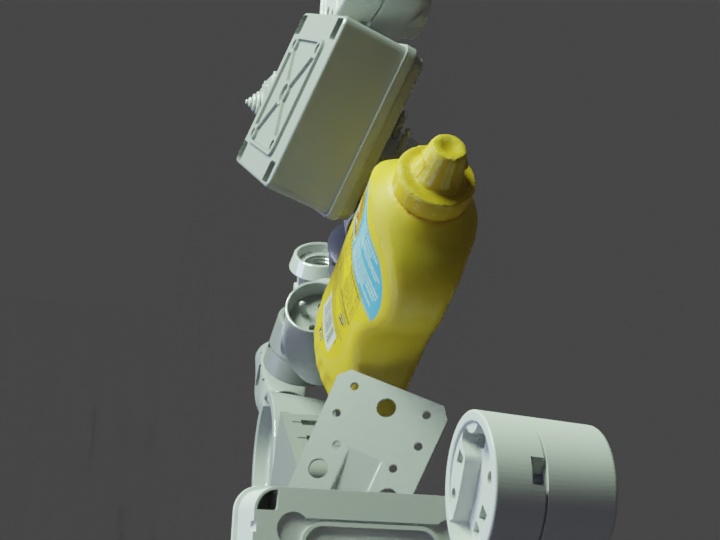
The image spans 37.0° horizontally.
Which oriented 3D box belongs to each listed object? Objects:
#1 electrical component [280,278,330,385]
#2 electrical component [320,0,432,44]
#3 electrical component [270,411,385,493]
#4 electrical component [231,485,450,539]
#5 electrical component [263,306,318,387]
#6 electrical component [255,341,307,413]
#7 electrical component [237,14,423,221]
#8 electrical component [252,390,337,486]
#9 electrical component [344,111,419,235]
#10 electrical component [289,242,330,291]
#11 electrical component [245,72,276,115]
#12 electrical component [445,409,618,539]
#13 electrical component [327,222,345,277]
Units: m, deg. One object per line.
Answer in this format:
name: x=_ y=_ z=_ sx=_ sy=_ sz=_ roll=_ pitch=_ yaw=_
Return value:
electrical component: x=-0.024 y=0.033 z=0.794 sx=0.077 sy=0.044 sz=0.079 roll=87 pitch=-159 yaw=-55
electrical component: x=0.012 y=-0.183 z=0.702 sx=0.095 sy=0.059 sz=0.053 roll=149 pitch=126 yaw=-74
electrical component: x=-0.027 y=0.181 z=0.712 sx=0.089 sy=0.062 sz=0.150 roll=-126 pitch=43 yaw=-71
electrical component: x=-0.003 y=0.143 z=0.505 sx=0.057 sy=0.113 sz=0.078 roll=141 pitch=134 yaw=-69
electrical component: x=-0.047 y=0.060 z=0.877 sx=0.055 sy=0.055 sz=0.047 roll=-106 pitch=29 yaw=-59
electrical component: x=-0.071 y=0.090 z=0.991 sx=0.077 sy=0.043 sz=0.079 roll=-103 pitch=23 yaw=-56
electrical component: x=-0.022 y=-0.096 z=0.654 sx=0.108 sy=0.056 sz=0.109 roll=-64 pitch=20 yaw=6
electrical component: x=-0.043 y=0.146 z=0.805 sx=0.108 sy=0.060 sz=0.108 roll=-175 pitch=90 yaw=-78
electrical component: x=0.015 y=-0.062 z=0.674 sx=0.077 sy=0.043 sz=0.079 roll=-98 pitch=26 yaw=-48
electrical component: x=-0.032 y=0.012 z=0.852 sx=0.066 sy=0.048 sz=0.055 roll=-107 pitch=18 yaw=-60
electrical component: x=-0.040 y=-0.113 z=0.822 sx=0.062 sy=0.096 sz=0.061 roll=-169 pitch=85 yaw=-77
electrical component: x=0.062 y=0.080 z=0.392 sx=0.055 sy=0.047 sz=0.055 roll=-174 pitch=90 yaw=-78
electrical component: x=0.000 y=0.000 z=0.715 sx=0.062 sy=0.048 sz=0.048 roll=100 pitch=168 yaw=-51
